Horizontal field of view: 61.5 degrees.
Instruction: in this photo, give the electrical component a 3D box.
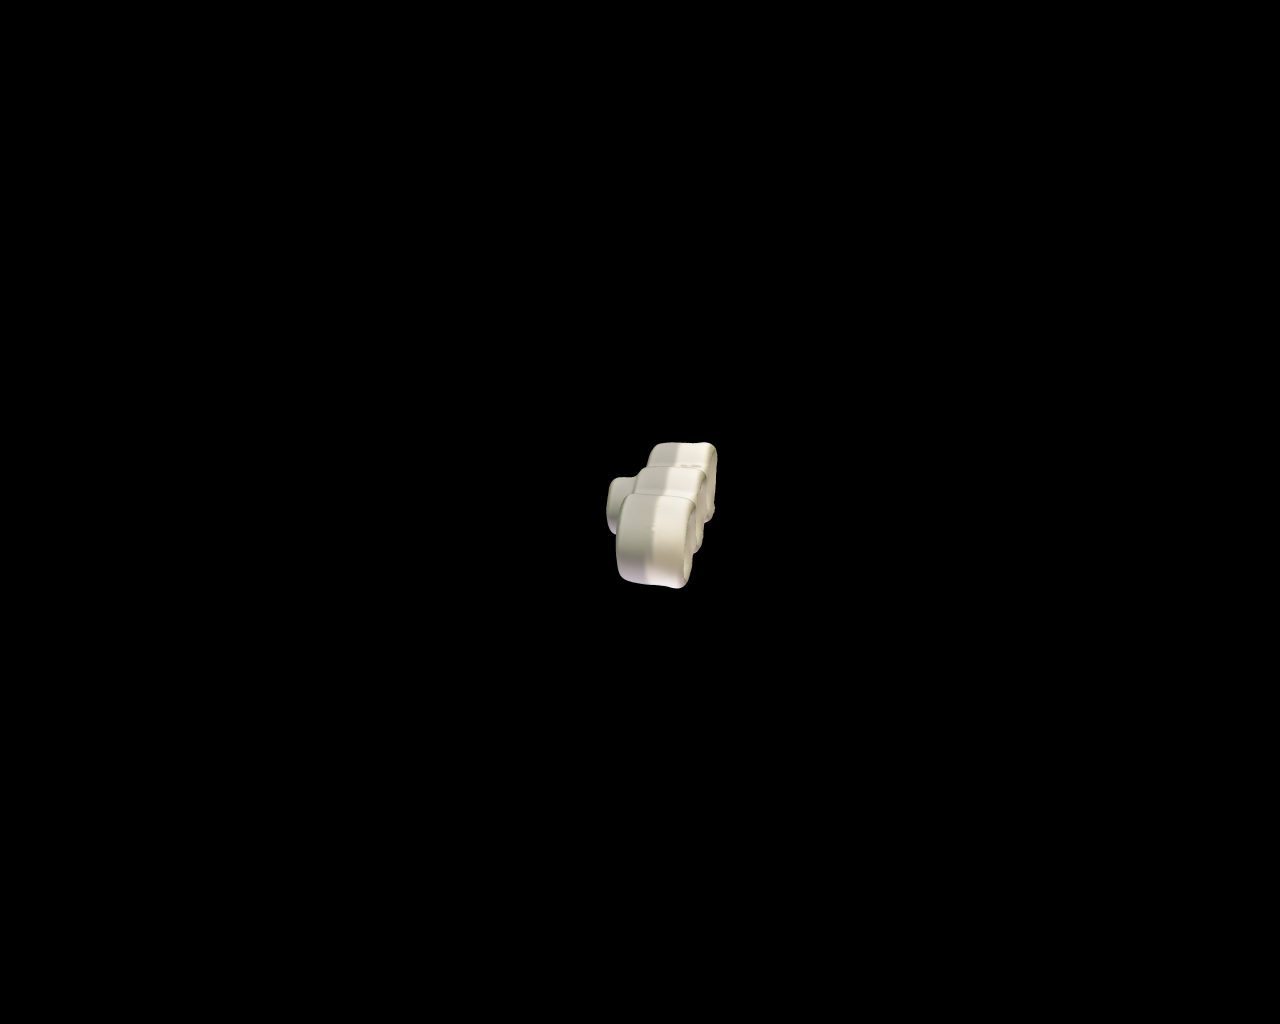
[{"bbox_3d":[0.001,-0.003,0.650,0.074,0.052,0.138,5,25,10],"label":"electrical component"}]
